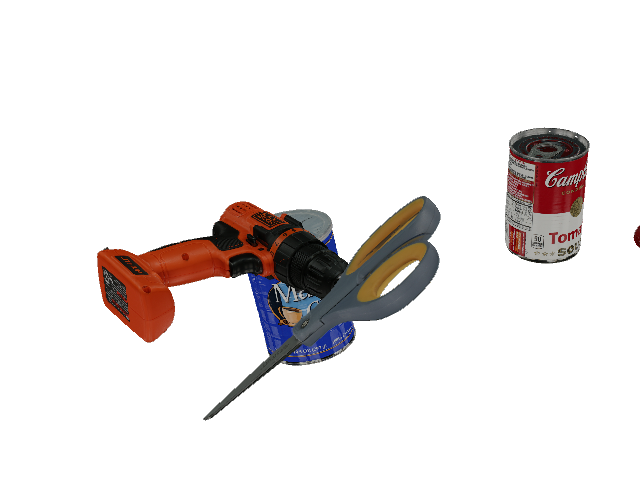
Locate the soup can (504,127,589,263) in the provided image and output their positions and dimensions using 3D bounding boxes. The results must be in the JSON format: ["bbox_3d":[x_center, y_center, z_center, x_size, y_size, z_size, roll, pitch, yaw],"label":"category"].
[{"bbox_3d":[0.198,-0.039,0.939,0.068,0.102,0.068,-2,28,1],"label":"soup can"}]

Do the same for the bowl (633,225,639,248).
[{"bbox_3d":[0.409,0.022,1.113,0.162,0.055,0.162,-4,22,1],"label":"bowl"}]

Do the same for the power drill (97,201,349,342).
[{"bbox_3d":[-0.086,0.029,0.939,0.187,0.057,0.185,-17,27,-31],"label":"power drill"}]

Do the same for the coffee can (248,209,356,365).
[{"bbox_3d":[-0.024,0.050,1.170,0.103,0.140,0.103,-11,25,5],"label":"coffee can"}]

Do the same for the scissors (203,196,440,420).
[{"bbox_3d":[0.003,0.055,0.641,0.016,0.202,0.096,41,4,-19],"label":"scissors"}]
